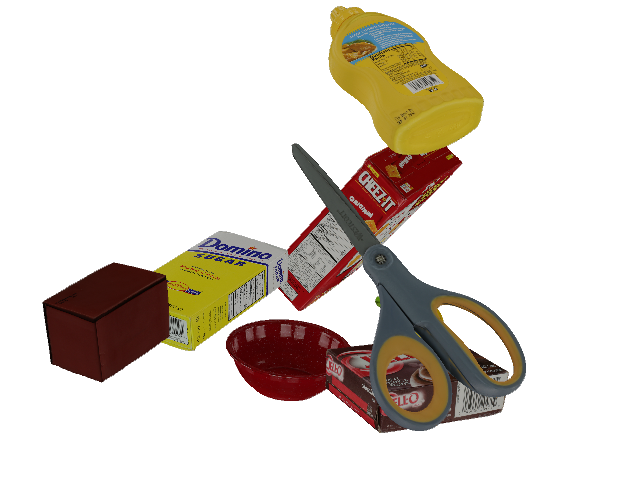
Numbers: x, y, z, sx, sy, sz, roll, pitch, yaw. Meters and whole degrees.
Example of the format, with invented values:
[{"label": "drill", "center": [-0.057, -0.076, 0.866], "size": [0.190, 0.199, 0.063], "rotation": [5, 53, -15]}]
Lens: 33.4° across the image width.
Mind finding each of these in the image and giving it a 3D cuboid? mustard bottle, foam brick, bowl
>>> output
[{"label": "mustard bottle", "center": [0.062, -0.162, 1.000], "size": [0.096, 0.192, 0.058], "rotation": [-22, -38, -19]}, {"label": "foam brick", "center": [-0.154, 0.057, 0.774], "size": [0.053, 0.051, 0.078], "rotation": [13, 29, 31]}, {"label": "bowl", "center": [-0.041, 0.159, 1.361], "size": [0.162, 0.055, 0.162], "rotation": [5, 21, -2]}]

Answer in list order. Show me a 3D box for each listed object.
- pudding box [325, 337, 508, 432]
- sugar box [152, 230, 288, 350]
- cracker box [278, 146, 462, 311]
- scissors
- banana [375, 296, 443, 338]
[{"label": "pudding box", "center": [0.072, 0.107, 0.817], "size": [0.113, 0.039, 0.090], "rotation": [-2, 16, -26]}, {"label": "sugar box", "center": [-0.117, 0.047, 1.099], "size": [0.093, 0.048, 0.176], "rotation": [16, 32, 26]}, {"label": "cracker box", "center": [0.050, -0.028, 1.270], "size": [0.214, 0.072, 0.163], "rotation": [-48, -9, 34]}, {"label": "scissors", "center": [0.028, 0.031, 0.625], "size": [0.202, 0.096, 0.016], "rotation": [39, -21, 17]}, {"label": "banana", "center": [0.087, 0.102, 1.025], "size": [0.070, 0.037, 0.197], "rotation": [-24, 21, 15]}]
